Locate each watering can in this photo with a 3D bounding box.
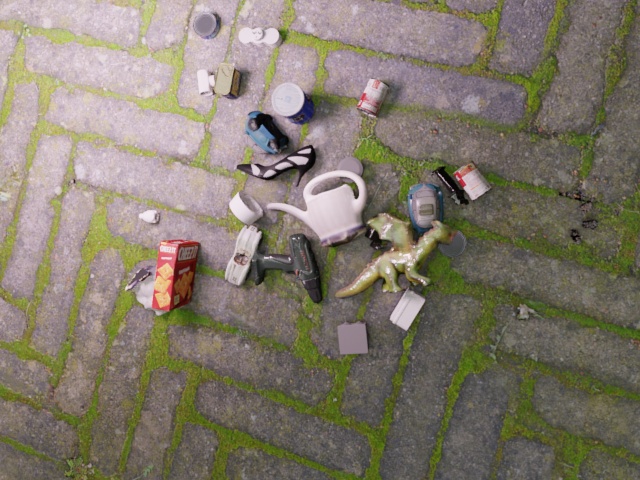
[{"bbox_3d":[0.005,-0.081,1.610,0.345,0.105,0.225,-21,88,27],"label":"watering can"}]

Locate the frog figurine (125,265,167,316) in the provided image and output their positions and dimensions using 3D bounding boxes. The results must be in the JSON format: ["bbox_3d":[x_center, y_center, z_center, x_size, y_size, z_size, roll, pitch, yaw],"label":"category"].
[{"bbox_3d":[-0.556,0.169,1.739,0.137,0.124,0.157,-40,118,2],"label":"frog figurine"}]

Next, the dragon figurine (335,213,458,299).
[{"bbox_3d":[0.207,0.038,1.531,0.408,0.123,0.243,-11,91,20],"label":"dragon figurine"}]
